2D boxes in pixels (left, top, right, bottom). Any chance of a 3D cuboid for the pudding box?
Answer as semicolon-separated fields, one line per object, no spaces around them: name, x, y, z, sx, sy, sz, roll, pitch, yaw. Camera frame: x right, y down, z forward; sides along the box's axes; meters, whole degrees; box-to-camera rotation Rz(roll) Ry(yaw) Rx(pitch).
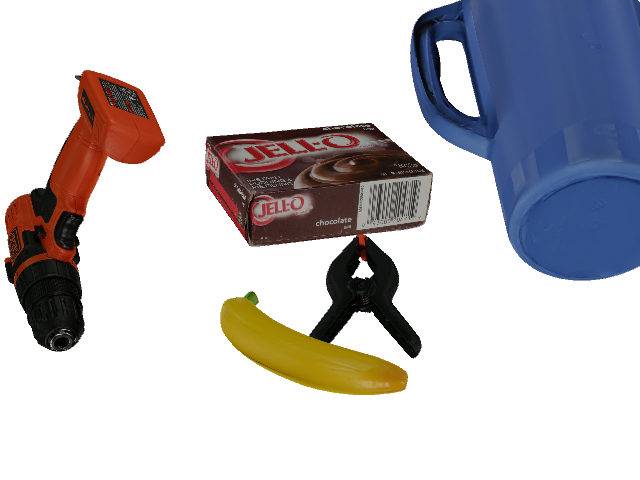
pudding box;-0.003;-0.036;0.632;0.113;0.039;0.090;-5;28;-21

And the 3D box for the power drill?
power drill;-0.195;-0.027;0.856;0.057;0.188;0.184;18;26;-36

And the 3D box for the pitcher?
pitcher;0.161;-0.093;0.745;0.149;0.243;0.144;-33;-53;30

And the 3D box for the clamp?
clamp;0.054;0.063;1.140;0.120;0.171;0.039;8;-41;7

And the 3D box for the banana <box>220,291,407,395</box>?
banana;-0.022;0.080;0.841;0.069;0.037;0.198;-26;35;-33
